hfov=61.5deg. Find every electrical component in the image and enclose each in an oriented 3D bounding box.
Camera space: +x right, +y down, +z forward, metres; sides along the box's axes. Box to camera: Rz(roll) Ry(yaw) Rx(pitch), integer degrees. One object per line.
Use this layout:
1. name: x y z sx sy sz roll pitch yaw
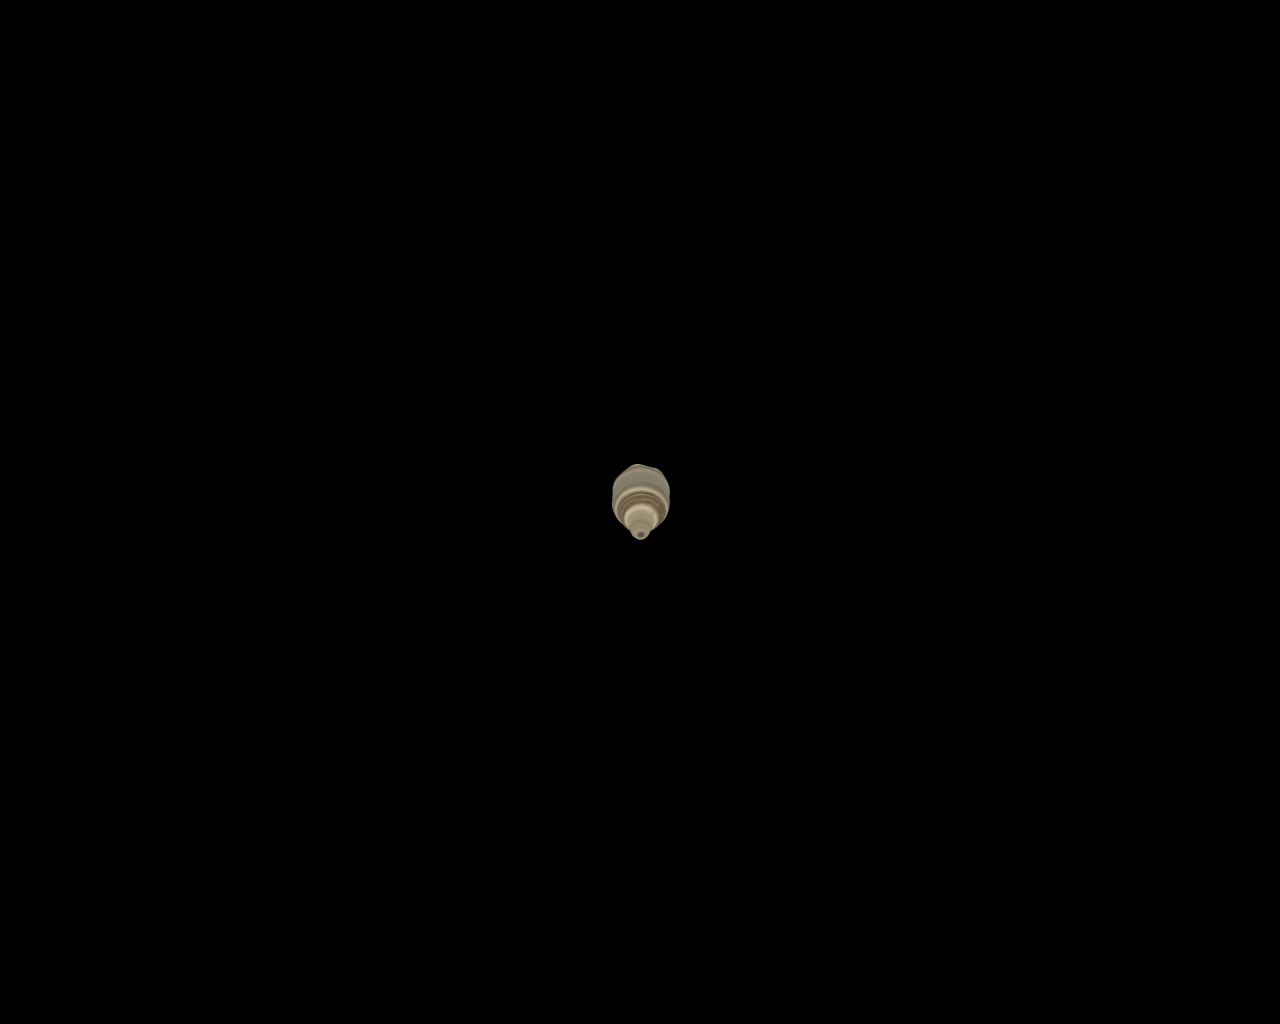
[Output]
1. electrical component: 0.001 -0.003 0.650 0.035 0.035 0.061 0 32 0
